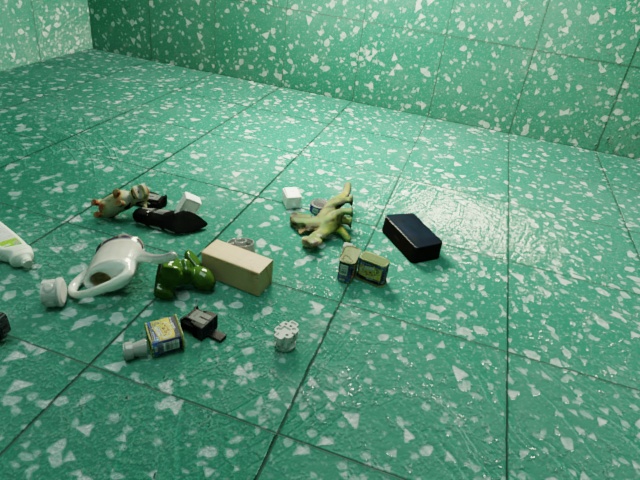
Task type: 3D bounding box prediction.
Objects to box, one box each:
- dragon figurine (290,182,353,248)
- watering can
[{"bbox_3d":[0.006,-0.097,1.930,0.243,0.119,0.420,-1,35,3],"label":"dragon figurine"},{"bbox_3d":[-0.563,0.064,1.500,0.347,0.102,0.229,-21,31,3],"label":"watering can"}]
